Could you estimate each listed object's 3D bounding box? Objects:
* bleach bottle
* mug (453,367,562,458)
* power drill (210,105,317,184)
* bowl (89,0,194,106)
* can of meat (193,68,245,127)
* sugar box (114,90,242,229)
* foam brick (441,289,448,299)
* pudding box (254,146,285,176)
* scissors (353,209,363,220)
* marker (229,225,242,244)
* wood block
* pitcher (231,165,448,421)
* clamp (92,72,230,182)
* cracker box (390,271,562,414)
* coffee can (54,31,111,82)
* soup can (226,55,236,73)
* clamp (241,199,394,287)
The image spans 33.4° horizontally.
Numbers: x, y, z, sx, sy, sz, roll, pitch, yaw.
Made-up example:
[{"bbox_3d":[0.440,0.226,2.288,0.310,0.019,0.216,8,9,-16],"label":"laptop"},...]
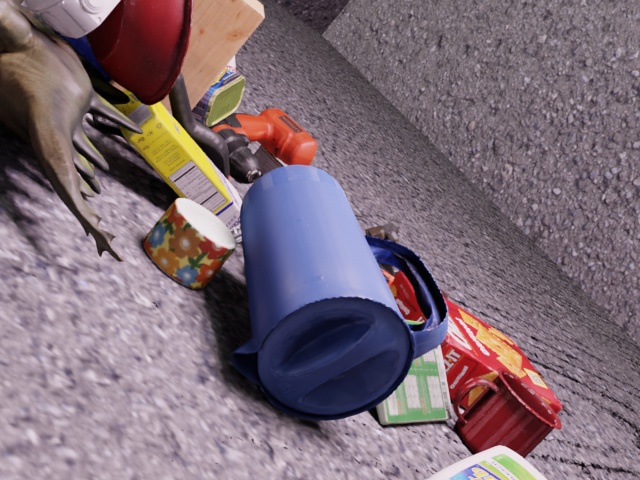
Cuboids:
[{"bbox_3d":[0.135,0.239,0.910,0.103,0.068,0.250,43,15,21],"label":"bleach bottle"},{"bbox_3d":[0.196,0.195,1.174,0.117,0.081,0.093,35,14,-23],"label":"mug"},{"bbox_3d":[-0.092,-0.130,1.408,0.187,0.057,0.185,2,35,-50],"label":"power drill"},{"bbox_3d":[-0.179,-0.212,1.020,0.055,0.162,0.162,3,33,-33],"label":"bowl"},{"bbox_3d":[-0.151,-0.189,1.331,0.084,0.057,0.102,26,31,12],"label":"can of meat"},{"bbox_3d":[-0.142,-0.079,1.121,0.176,0.048,0.093,47,7,-37],"label":"sugar box"},{"bbox_3d":[0.135,0.084,1.435,0.053,0.051,0.078,40,13,-2],"label":"foam brick"},{"bbox_3d":[-0.038,-0.084,1.530,0.114,0.039,0.089,44,16,27],"label":"pudding box"},{"bbox_3d":[0.016,-0.032,1.495,0.201,0.016,0.096,42,46,-54],"label":"scissors"},{"bbox_3d":[-0.086,-0.004,1.094,0.020,0.020,0.120,44,36,15],"label":"marker"},{"bbox_3d":[-0.162,-0.208,1.220,0.090,0.206,0.091,37,14,-15],"label":"wood block"},{"bbox_3d":[0.004,0.034,0.963,0.149,0.145,0.243,33,23,-29],"label":"pitcher"},{"bbox_3d":[-0.151,-0.117,1.175,0.171,0.120,0.039,35,43,-30],"label":"clamp"},{"bbox_3d":[0.181,0.143,1.328,0.213,0.072,0.164,32,15,-31],"label":"cracker box"},{"bbox_3d":[-0.255,-0.256,1.344,0.140,0.103,0.102,43,14,13],"label":"coffee can"},{"bbox_3d":[-0.147,-0.248,1.425,0.068,0.069,0.102,9,76,-66],"label":"soup can"},{"bbox_3d":[-0.008,0.002,1.282,0.210,0.036,0.164,36,18,18],"label":"clamp"}]
